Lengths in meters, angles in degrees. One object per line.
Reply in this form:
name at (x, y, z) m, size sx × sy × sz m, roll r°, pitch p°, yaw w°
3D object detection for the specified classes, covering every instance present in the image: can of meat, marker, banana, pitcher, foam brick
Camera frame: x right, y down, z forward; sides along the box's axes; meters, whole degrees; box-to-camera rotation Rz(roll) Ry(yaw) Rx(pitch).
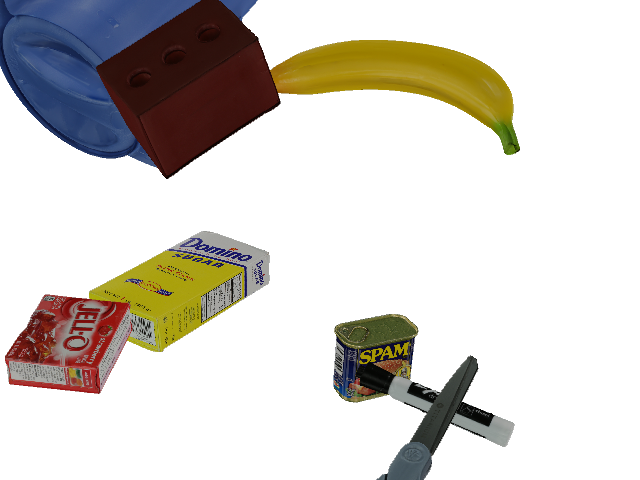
can of meat at (0.066, 0.146, 1.320) m, size 0.102 × 0.084 × 0.057 m, roll -9°, pitch 28°, yaw -24°
marker at (0.082, 0.118, 0.779) m, size 0.121 × 0.020 × 0.020 m, roll 22°, pitch 6°, yaw 17°
banana at (0.060, -0.119, 0.791) m, size 0.198 × 0.069 × 0.037 m, roll 16°, pitch -38°, yaw 16°
pitcher at (-0.125, -0.181, 0.861) m, size 0.145 × 0.149 × 0.242 m, roll 18°, pitch 53°, yaw 27°
foam brick at (-0.071, -0.084, 0.577) m, size 0.078 × 0.053 × 0.051 m, roll -35°, pitch -35°, yaw -10°

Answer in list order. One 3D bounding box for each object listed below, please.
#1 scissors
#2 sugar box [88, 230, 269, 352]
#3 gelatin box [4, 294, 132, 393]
scissors at (0.063, 0.136, 0.594) m, size 0.096 × 0.016 × 0.201 m, roll 25°, pitch 45°, yaw 37°
sugar box at (-0.140, 0.047, 1.088) m, size 0.093 × 0.048 × 0.175 m, roll 18°, pitch 34°, yaw 29°
gelatin box at (-0.195, 0.079, 0.837) m, size 0.073 × 0.030 × 0.089 m, roll 5°, pitch 32°, yaw 7°
